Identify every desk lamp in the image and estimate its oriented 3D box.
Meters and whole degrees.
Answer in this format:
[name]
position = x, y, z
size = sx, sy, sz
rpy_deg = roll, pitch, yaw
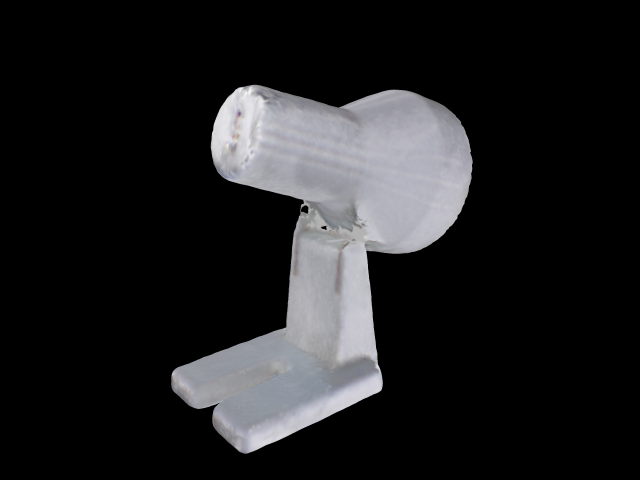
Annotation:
[desk lamp]
position = 0.004, 0.001, 0.400
size = 0.204, 0.214, 0.117
rpy_deg = -14, 21, -40
